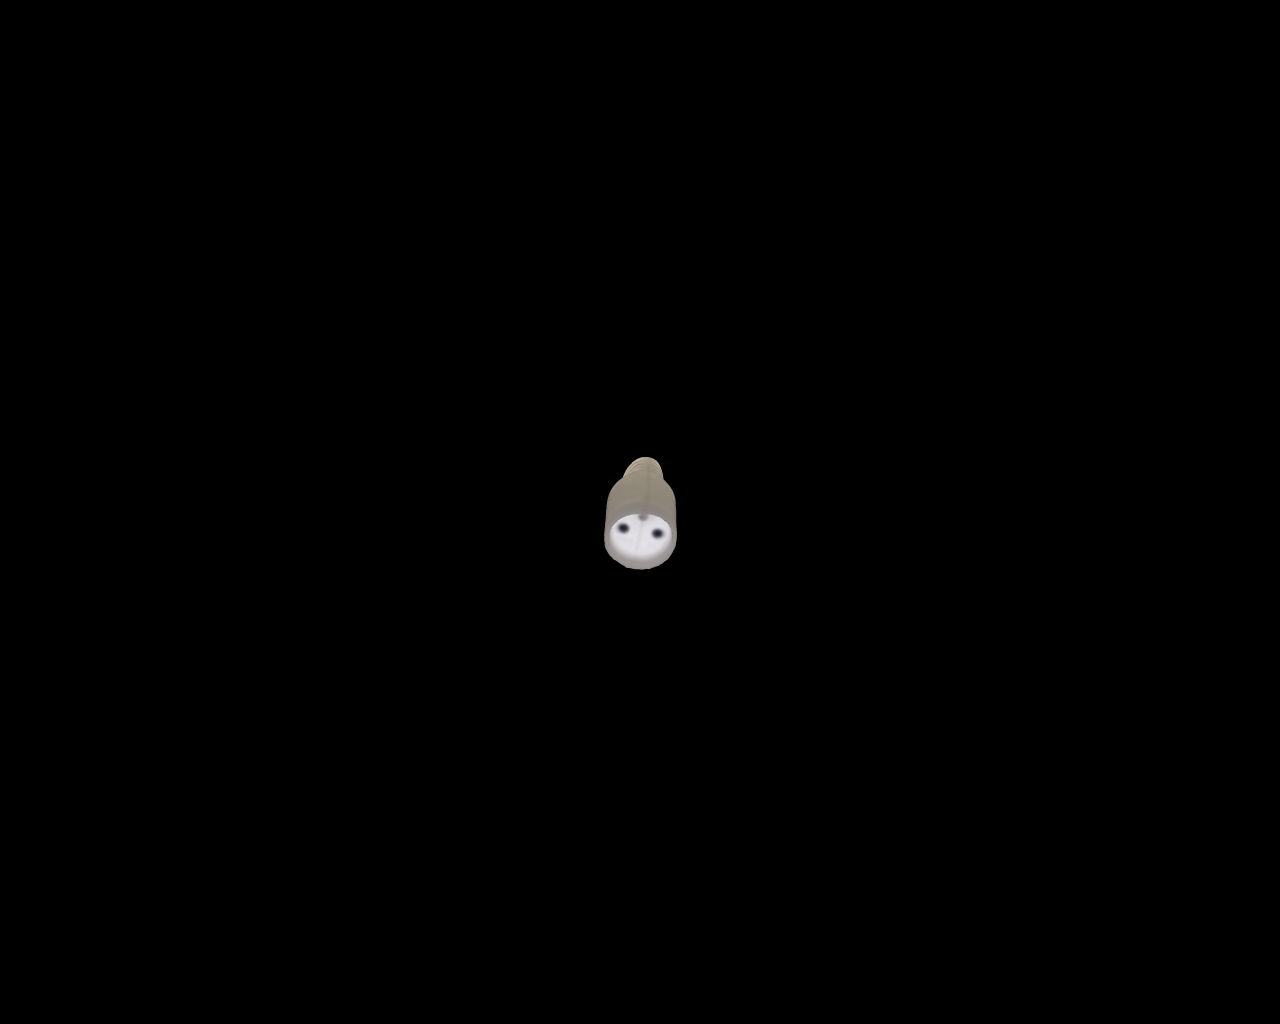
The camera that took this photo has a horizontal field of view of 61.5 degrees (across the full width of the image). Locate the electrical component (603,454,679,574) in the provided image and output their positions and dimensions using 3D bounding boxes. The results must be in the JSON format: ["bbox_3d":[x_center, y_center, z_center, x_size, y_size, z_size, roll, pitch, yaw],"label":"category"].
[{"bbox_3d":[0.001,-0.003,0.650,0.043,0.043,0.081,0,30,0],"label":"electrical component"}]
